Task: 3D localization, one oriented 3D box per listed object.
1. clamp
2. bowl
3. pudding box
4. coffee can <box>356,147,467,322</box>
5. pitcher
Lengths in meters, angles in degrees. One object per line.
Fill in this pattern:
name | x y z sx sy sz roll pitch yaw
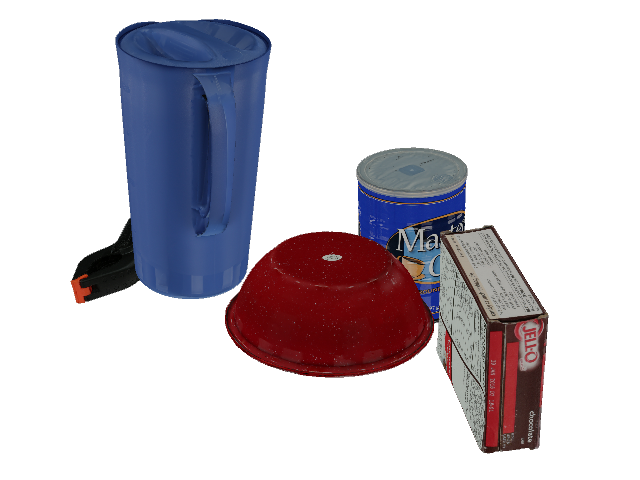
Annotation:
clamp | -0.203 0.017 1.185 0.120 0.039 0.171 -4 28 30
bowl | 0.008 0.037 0.811 0.162 0.055 0.162 1 27 -1
pudding box | 0.099 0.055 0.628 0.039 0.090 0.113 -5 28 -8
coffee can | 0.087 -0.005 1.017 0.103 0.140 0.103 -2 27 1
pitcher | -0.113 -0.067 0.961 0.145 0.243 0.149 15 31 19
